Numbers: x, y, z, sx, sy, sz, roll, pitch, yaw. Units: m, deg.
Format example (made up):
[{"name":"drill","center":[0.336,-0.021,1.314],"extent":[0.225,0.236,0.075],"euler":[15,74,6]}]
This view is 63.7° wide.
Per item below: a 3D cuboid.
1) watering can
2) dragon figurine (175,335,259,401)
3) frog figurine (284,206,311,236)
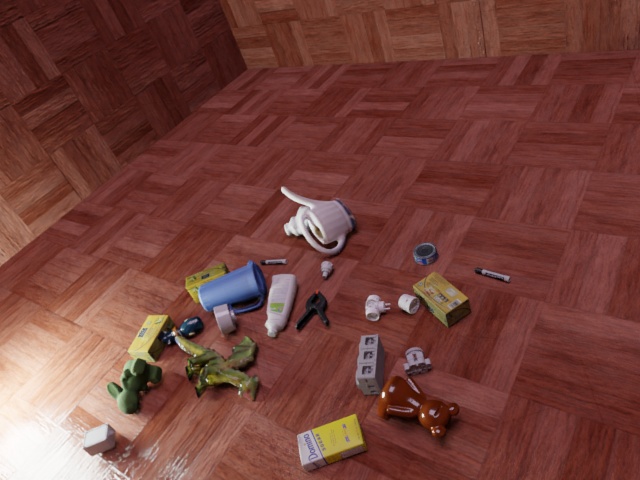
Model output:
[{"name":"watering can","center":[0.006,-0.104,2.071],"extent":[0.226,0.102,0.351],"euler":[-24,74,-26]},{"name":"dragon figurine","center":[-0.328,0.400,1.741],"extent":[0.244,0.119,0.417],"euler":[-17,36,-23]},{"name":"frog figurine","center":[-0.074,-0.083,2.172],"extent":[0.159,0.120,0.140],"euler":[-4,58,5]}]
